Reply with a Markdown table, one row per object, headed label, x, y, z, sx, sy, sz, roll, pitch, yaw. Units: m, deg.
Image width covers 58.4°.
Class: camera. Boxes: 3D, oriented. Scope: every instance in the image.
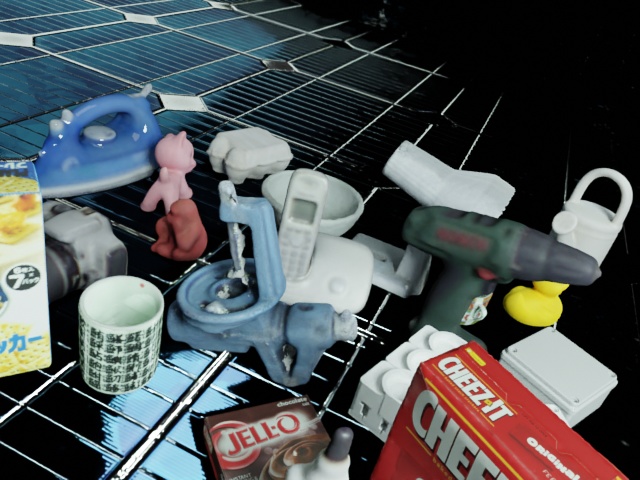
| label | x | y | z | sx | sy | sz | roll | pitch | yaw |
| --- | --- | --- | --- | --- | --- | --- | --- | --- | --- |
| camera | -0.323 | 0.017 | 0.680 | 0.143 | 0.101 | 0.137 | 26 | 33 | 18 |

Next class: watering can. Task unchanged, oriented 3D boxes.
| label | x | y | z | sx | sy | sz | roll | pitch | yaw |
| --- | --- | --- | --- | --- | --- | --- | --- | --- | --- |
| watering can | 0.456 | -0.028 | 0.976 | 0.100 | 0.194 | 0.173 | 28 | 34 | 21 |

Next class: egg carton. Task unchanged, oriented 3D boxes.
| label | x | y | z | sx | sy | sz | roll | pitch | yaw |
| --- | --- | --- | --- | --- | --- | --- | --- | --- | --- |
| egg carton | -0.131 | -0.160 | 1.070 | 0.107 | 0.069 | 0.151 | 34 | 37 | 30 |

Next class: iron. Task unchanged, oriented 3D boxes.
| label | x | y | z | sx | sy | sz | roll | pitch | yaw |
| --- | --- | --- | --- | --- | --- | --- | --- | --- | --- |
| iron | -0.358 | -0.166 | 0.918 | 0.118 | 0.141 | 0.259 | 26 | 33 | 20 |

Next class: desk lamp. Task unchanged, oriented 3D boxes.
| label | x | y | z | sx | sy | sz | roll | pitch | yaw |
| --- | --- | --- | --- | --- | --- | --- | --- | --- | --- |
| desk lamp | 0.148 | -0.025 | 0.828 | 0.203 | 0.213 | 0.118 | 23 | 32 | 14 |

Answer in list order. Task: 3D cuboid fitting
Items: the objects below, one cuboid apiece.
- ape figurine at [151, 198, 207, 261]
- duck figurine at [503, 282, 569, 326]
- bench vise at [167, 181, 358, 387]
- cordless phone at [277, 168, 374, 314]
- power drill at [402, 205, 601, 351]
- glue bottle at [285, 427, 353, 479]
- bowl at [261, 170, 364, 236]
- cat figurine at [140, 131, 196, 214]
| label | x | y | z | sx | sy | sz | roll | pitch | yaw |
| --- | --- | --- | --- | --- | --- | --- | --- | --- | --- |
| ape figurine | -0.192 | -0.017 | 0.795 | 0.076 | 0.092 | 0.077 | -1 | 34 | -23 |
| duck figurine | 0.332 | 0.077 | 0.864 | 0.105 | 0.086 | 0.077 | -4 | 35 | -27 |
| bench vise | -0.058 | 0.044 | 0.630 | 0.208 | 0.220 | 0.121 | 7 | 32 | -12 |
| cordless phone | 0.007 | 0.003 | 0.755 | 0.147 | 0.185 | 0.094 | 10 | 31 | -6 |
| power drill | 0.198 | 0.060 | 0.717 | 0.229 | 0.208 | 0.076 | 29 | 34 | 22 |
| glue bottle | -0.002 | 0.203 | 0.443 | 0.078 | 0.173 | 0.037 | 11 | 31 | -5 |
| bowl | -0.017 | -0.045 | 0.927 | 0.167 | 0.075 | 0.167 | 10 | 31 | -6 |
| cat figurine | -0.236 | -0.116 | 0.911 | 0.067 | 0.118 | 0.127 | 11 | 31 | -5 |
